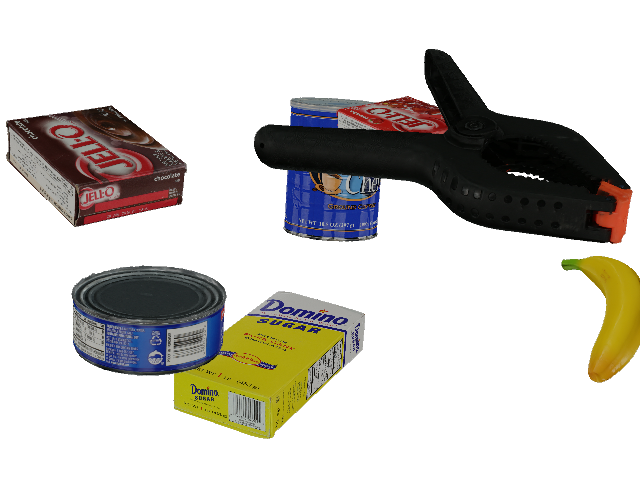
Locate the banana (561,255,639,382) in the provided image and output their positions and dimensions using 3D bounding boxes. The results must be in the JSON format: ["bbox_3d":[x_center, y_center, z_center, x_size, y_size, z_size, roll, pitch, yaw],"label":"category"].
[{"bbox_3d":[0.278,0.066,1.017,0.070,0.037,0.197,-29,23,19],"label":"banana"}]

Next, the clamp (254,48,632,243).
[{"bbox_3d":[0.076,-0.048,0.607,0.164,0.036,0.210,-25,41,-29],"label":"clamp"}]

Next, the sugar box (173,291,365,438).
[{"bbox_3d":[-0.039,0.101,0.917,0.093,0.048,0.176,14,28,23],"label":"sugar box"}]

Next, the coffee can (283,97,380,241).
[{"bbox_3d":[0.015,-0.078,1.140,0.103,0.140,0.103,4,12,-1],"label":"coffee can"}]

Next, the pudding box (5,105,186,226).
[{"bbox_3d":[-0.166,-0.057,0.785,0.089,0.039,0.114,-14,36,-38],"label":"pudding box"}]

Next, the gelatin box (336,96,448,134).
[{"bbox_3d":[0.067,-0.088,0.852,0.073,0.030,0.089,-15,28,-29],"label":"gelatin box"}]

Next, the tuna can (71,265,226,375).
[{"bbox_3d":[-0.096,0.044,0.602,0.086,0.034,0.086,4,18,-1],"label":"tuna can"}]
